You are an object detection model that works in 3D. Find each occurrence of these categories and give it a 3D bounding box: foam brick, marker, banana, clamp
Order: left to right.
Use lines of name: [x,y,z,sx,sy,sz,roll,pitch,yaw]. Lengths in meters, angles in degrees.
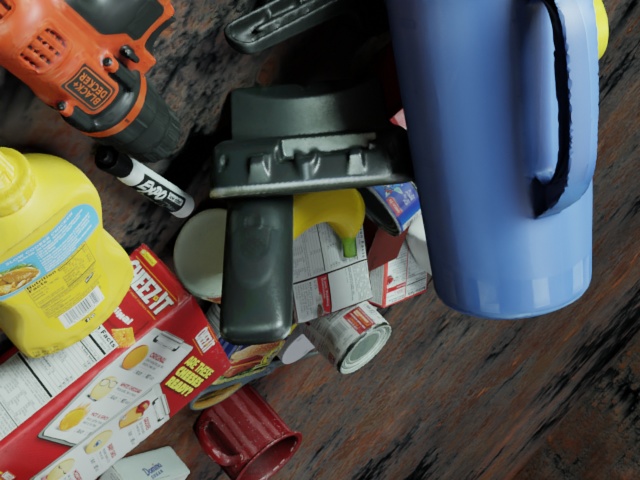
marker: [-0.120,-0.040,0.739,0.020,0.020,0.121,-45,156,3]
banana: [-0.004,-0.017,0.851,0.197,0.037,0.069,-1,90,-64]
foam brick: [0.049,-0.015,1.013,0.052,0.051,0.078,-24,148,-35]
clamp: [0.038,-0.193,0.717,0.209,0.036,0.165,-11,139,-55]

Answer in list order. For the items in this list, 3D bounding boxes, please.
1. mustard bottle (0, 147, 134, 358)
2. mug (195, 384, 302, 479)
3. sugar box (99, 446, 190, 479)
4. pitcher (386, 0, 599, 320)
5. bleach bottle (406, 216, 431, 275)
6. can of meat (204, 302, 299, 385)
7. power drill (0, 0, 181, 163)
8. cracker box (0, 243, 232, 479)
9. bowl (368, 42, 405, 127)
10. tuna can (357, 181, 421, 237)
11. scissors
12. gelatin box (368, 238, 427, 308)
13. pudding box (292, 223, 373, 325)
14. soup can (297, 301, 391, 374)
mustard bottle: [-0.178,0.000,0.664,0.096,0.058,0.191,-39,156,-16]
mug: [-0.086,0.209,1.128,0.117,0.081,0.093,-3,134,-57]
sugar box: [-0.216,0.297,1.111,0.093,0.048,0.176,-3,135,-56]
pitcher: [0.119,-0.072,0.685,0.149,0.145,0.243,-44,130,-56]
bleach bottle: [0.186,-0.075,1.079,0.250,0.068,0.102,-53,152,-12]
can of meat: [-0.069,0.081,0.978,0.101,0.057,0.084,-7,140,-53]
power drill: [-0.080,-0.134,0.599,0.187,0.057,0.184,-45,156,2]
cracker box: [-0.184,0.119,0.837,0.213,0.072,0.164,-40,157,-12]
bowl: [0.093,-0.138,0.838,0.162,0.055,0.162,-31,174,-4]
tuna can: [0.050,-0.045,0.921,0.033,0.086,0.086,-43,156,-8]
scissors: [-0.057,0.122,1.114,0.201,0.016,0.096,-21,148,-42]
gelatin box: [0.080,0.019,1.102,0.073,0.030,0.089,-18,117,-45]
pudding box: [-0.004,0.021,0.946,0.113,0.039,0.090,-16,101,-49]
soup can: [0.011,0.071,1.029,0.068,0.102,0.068,-35,154,-20]
